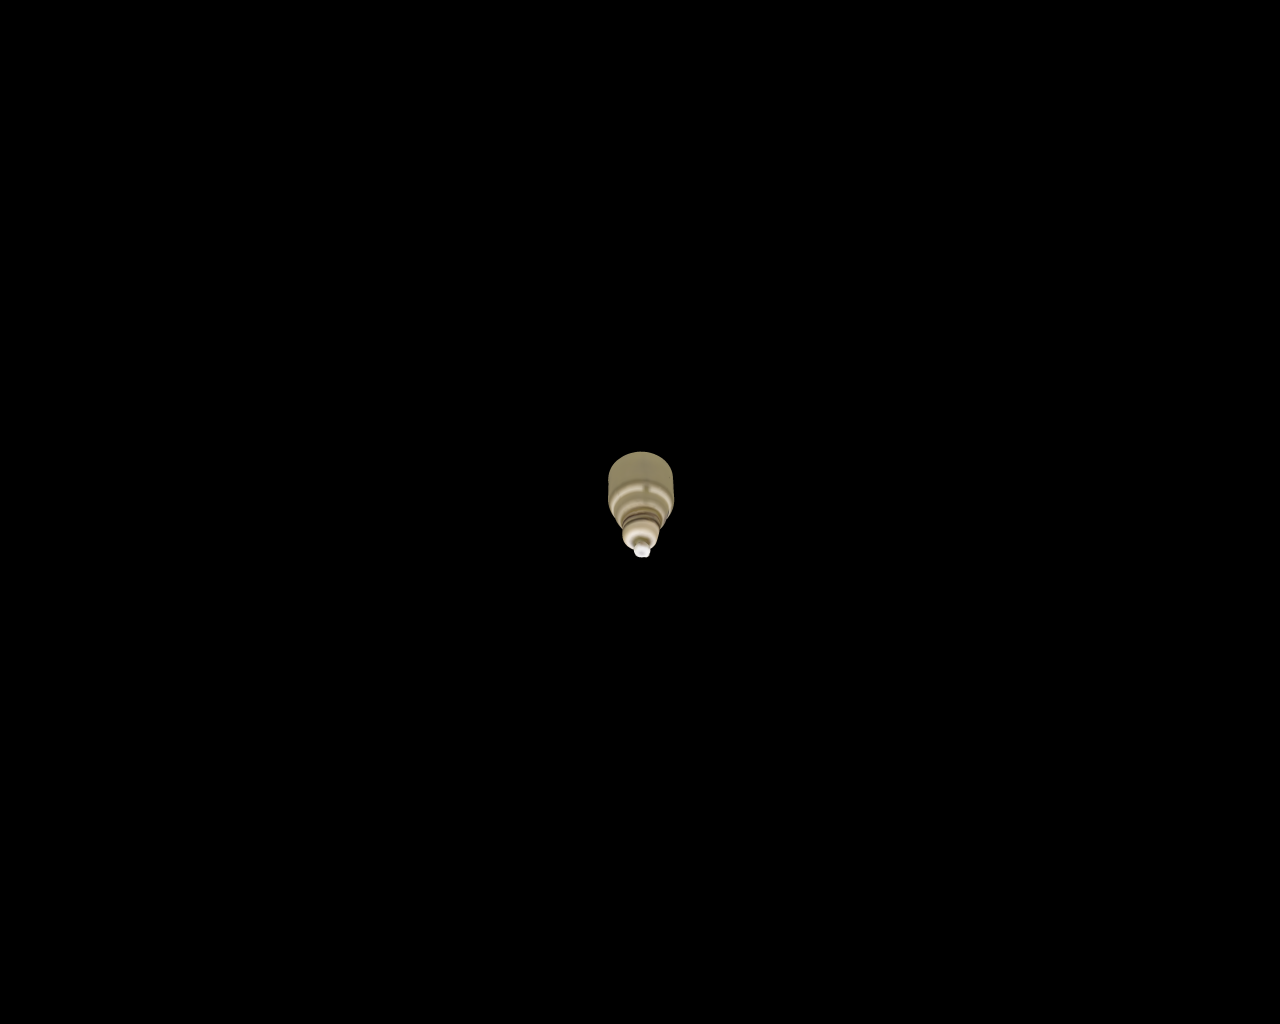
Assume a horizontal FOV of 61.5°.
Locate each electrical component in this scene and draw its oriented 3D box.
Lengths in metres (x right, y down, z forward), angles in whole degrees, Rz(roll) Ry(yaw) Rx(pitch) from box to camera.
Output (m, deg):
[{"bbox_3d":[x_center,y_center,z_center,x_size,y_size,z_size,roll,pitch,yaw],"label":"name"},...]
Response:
[{"bbox_3d":[0.001,-0.003,0.650,0.040,0.040,0.078,0,43,0],"label":"electrical component"}]
